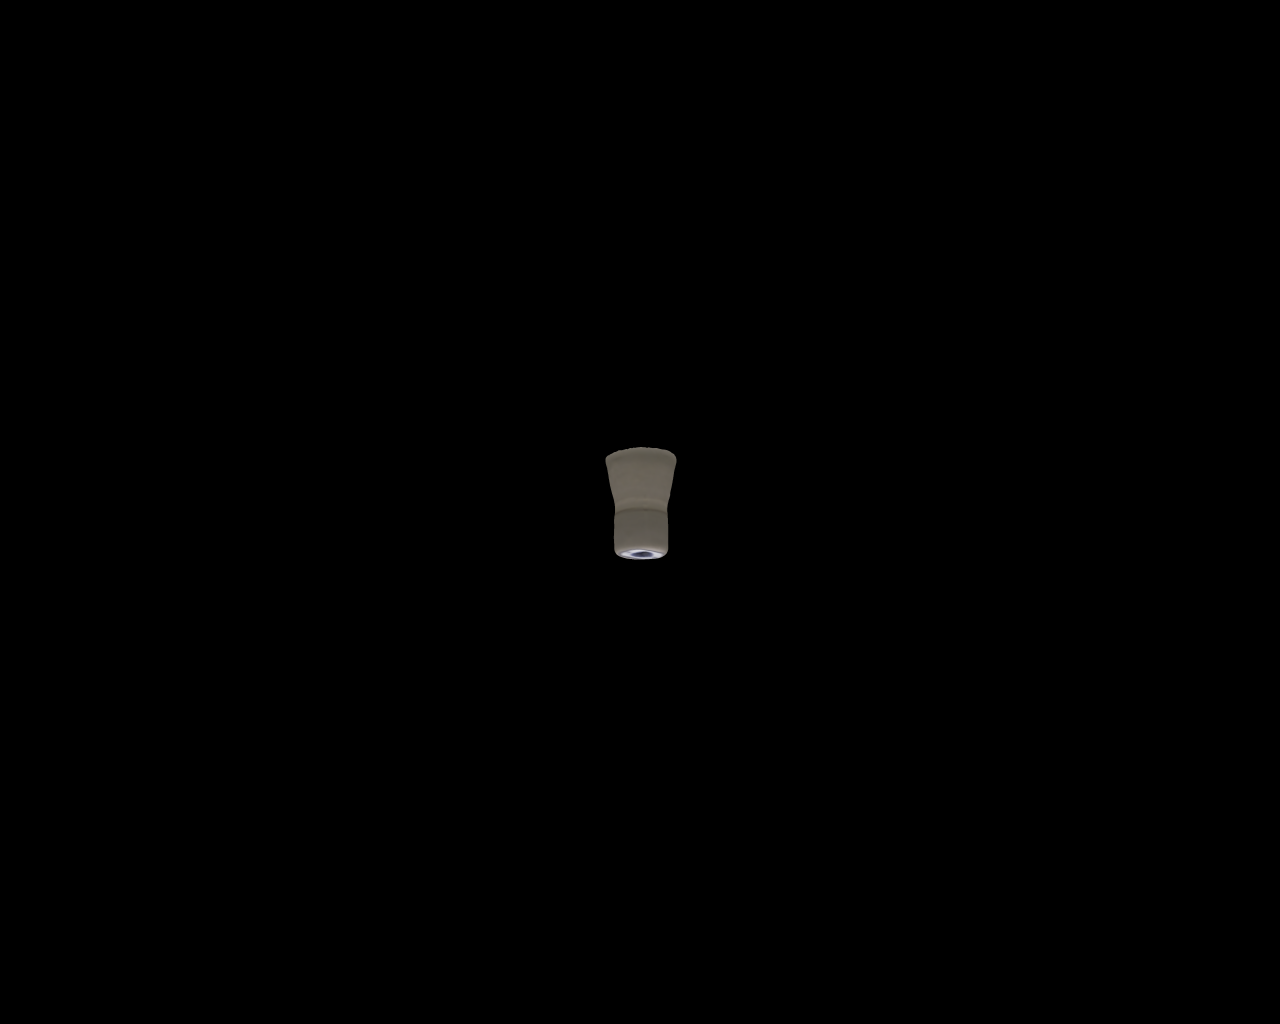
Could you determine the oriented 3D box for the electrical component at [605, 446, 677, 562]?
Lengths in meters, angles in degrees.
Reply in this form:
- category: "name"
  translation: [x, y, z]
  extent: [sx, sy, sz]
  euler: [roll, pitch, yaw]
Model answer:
- category: "electrical component"
  translation: [0.001, -0.003, 0.650]
  extent: [0.044, 0.065, 0.044]
  euler: [0, -15, 0]
